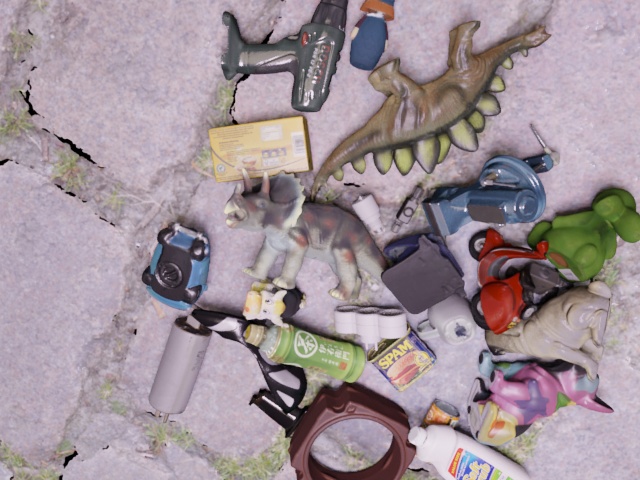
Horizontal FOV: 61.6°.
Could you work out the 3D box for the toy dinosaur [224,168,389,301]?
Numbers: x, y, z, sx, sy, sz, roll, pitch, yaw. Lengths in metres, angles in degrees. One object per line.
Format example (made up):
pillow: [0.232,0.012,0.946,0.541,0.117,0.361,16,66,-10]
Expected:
toy dinosaur: [0.005,-0.001,0.928,0.405,0.131,0.192,14,90,-28]

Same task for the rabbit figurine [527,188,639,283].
rabbit figurine: [0.453,-0.027,0.888,0.121,0.159,0.170,43,85,8]

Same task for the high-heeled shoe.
high-heeled shoe: [-0.134,0.221,0.987,0.249,0.086,0.145,20,80,-12]

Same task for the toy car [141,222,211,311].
toy car: [-0.247,0.037,0.976,0.109,0.103,0.161,21,111,5]

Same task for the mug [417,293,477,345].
mug: [0.224,0.146,0.945,0.110,0.107,0.080,-18,95,6]

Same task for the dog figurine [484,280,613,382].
dog figurine: [0.376,0.131,0.903,0.191,0.121,0.172,13,103,31]

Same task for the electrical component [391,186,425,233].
electrical component: [0.154,-0.051,0.944,0.021,0.063,0.094,30,101,0]

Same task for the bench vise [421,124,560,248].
bench vise: [0.295,-0.084,0.889,0.241,0.224,0.128,-32,98,-21]

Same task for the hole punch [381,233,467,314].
hole punch: [0.176,0.048,0.924,0.116,0.092,0.142,-32,110,22]

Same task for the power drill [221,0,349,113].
power drill: [-0.061,-0.342,0.922,0.207,0.086,0.231,6,102,-3]

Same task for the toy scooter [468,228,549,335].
toy scooter: [0.319,0.062,0.894,0.135,0.075,0.184,-17,65,42]

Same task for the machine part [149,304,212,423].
machine part: [-0.265,0.238,1.022,0.079,0.079,0.243,22,99,2]

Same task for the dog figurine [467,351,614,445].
dog figurine: [0.390,0.285,0.952,0.219,0.108,0.191,11,98,1]

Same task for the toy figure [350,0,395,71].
toy figure: [0.091,-0.367,0.907,0.058,0.064,0.154,21,97,40]

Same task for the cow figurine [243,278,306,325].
cow figurine: [-0.077,0.112,0.939,0.098,0.167,0.068,11,94,5]

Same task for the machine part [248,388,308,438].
machine part: [-0.071,0.336,1.038,0.139,0.039,0.084,31,108,-2]

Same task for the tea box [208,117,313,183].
tea box: [-0.103,-0.158,0.951,0.170,0.068,0.098,-5,97,7]

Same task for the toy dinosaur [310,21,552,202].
toy dinosaur: [0.161,-0.211,0.903,0.472,0.105,0.198,-25,99,16]

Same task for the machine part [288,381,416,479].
machine part: [0.059,0.382,0.991,0.201,0.087,0.201,29,100,-8]

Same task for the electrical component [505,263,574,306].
electrical component: [0.378,0.079,0.942,0.102,0.078,0.045,25,69,-4]
